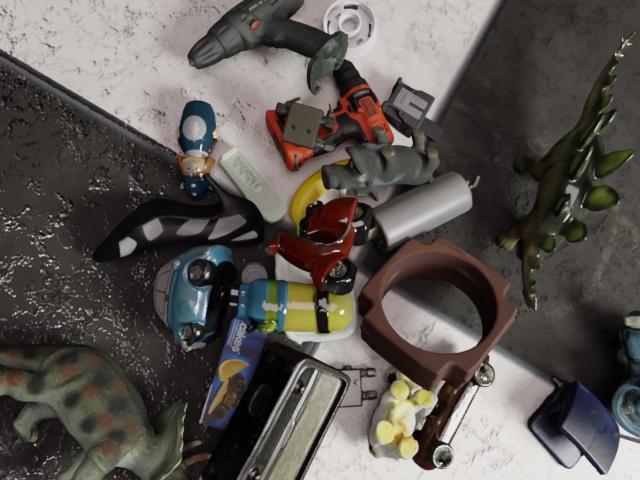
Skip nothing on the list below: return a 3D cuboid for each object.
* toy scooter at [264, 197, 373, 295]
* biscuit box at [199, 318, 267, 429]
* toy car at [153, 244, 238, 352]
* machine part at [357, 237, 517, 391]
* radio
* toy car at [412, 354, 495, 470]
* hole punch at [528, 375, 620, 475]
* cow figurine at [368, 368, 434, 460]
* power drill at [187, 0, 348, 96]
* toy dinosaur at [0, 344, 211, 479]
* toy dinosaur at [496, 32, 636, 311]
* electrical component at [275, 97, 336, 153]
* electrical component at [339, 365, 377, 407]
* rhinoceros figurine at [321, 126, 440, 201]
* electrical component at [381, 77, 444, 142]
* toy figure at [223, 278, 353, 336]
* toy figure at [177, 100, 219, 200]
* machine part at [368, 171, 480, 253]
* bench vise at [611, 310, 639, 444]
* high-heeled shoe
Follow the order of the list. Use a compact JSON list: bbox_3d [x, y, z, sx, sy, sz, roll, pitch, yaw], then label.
[{"bbox_3d":[-0.002,-0.002,0.779,0.135,0.075,0.184,11,44,10],"label":"toy scooter"},{"bbox_3d":[-0.123,0.179,0.811,0.059,0.063,0.202,17,78,-8],"label":"biscuit box"},{"bbox_3d":[-0.194,0.079,0.805,0.103,0.109,0.161,13,90,16],"label":"toy car"},{"bbox_3d":[0.174,0.110,0.822,0.202,0.087,0.201,35,62,23],"label":"machine part"},{"bbox_3d":[-0.060,0.270,0.769,0.131,0.073,0.229,41,71,-43],"label":"radio"},{"bbox_3d":[0.201,0.260,0.837,0.053,0.089,0.202,33,78,-7],"label":"toy car"},{"bbox_3d":[0.425,0.301,0.871,0.116,0.092,0.142,-42,86,-17],"label":"hole punch"},{"bbox_3d":[0.125,0.253,0.834,0.068,0.098,0.167,28,58,0],"label":"cow figurine"},{"bbox_3d":[-0.073,-0.319,0.883,0.207,0.085,0.232,32,70,22],"label":"power drill"},{"bbox_3d":[-0.323,0.227,0.747,0.192,0.131,0.405,-41,85,-25],"label":"toy dinosaur"},{"bbox_3d":[0.413,-0.110,0.883,0.105,0.198,0.471,20,79,-9],"label":"toy dinosaur"},{"bbox_3d":[-0.021,-0.181,0.832,0.102,0.045,0.078,10,98,2],"label":"electrical component"},{"bbox_3d":[0.044,0.231,0.851,0.094,0.021,0.063,-2,80,-9],"label":"electrical component"},{"bbox_3d":[0.095,-0.116,0.851,0.190,0.112,0.073,-8,50,-19],"label":"rhinoceros figurine"},{"bbox_3d":[0.165,-0.217,0.935,0.119,0.048,0.075,35,78,-1],"label":"electrical component"},{"bbox_3d":[-0.042,0.095,0.761,0.180,0.089,0.082,8,86,-11],"label":"toy figure"},{"bbox_3d":[-0.198,-0.143,0.858,0.064,0.057,0.154,-4,80,29],"label":"toy figure"},{"bbox_3d":[0.163,-0.048,0.891,0.243,0.079,0.079,-27,86,-14],"label":"machine part"},{"bbox_3d":[0.522,0.235,0.838,0.129,0.240,0.223,3,109,24],"label":"bench vise"},{"bbox_3d":[-0.213,0.000,0.839,0.249,0.086,0.145,-32,119,4],"label":"high-heeled shoe"}]
